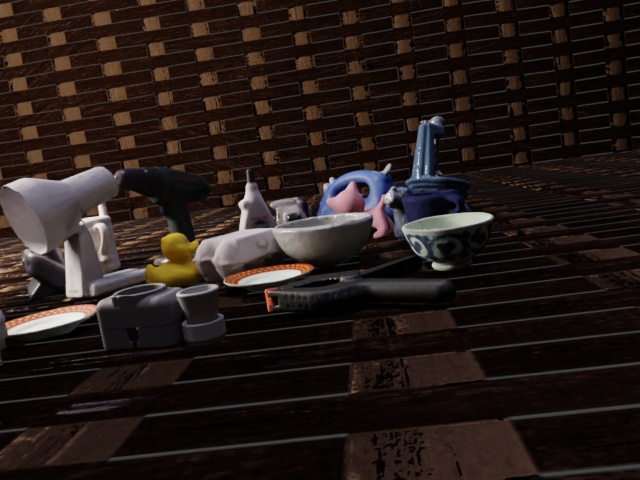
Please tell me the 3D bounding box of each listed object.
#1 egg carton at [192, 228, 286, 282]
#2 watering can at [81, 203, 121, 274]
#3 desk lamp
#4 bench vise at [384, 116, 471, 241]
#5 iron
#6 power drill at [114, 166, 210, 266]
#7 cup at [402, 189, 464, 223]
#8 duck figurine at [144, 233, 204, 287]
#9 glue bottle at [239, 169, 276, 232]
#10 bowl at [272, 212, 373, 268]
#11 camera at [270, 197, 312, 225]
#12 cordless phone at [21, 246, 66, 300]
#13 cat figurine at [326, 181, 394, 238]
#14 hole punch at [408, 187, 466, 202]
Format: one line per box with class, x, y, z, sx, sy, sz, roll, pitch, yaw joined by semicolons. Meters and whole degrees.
egg carton;-0.129;0.023;0.955;0.107;0.069;0.151;-2;10;38
watering can;-0.501;-0.023;1.225;0.172;0.194;0.101;-5;9;23
desk lamp;-0.405;-0.011;0.964;0.117;0.213;0.204;-1;11;42
bench vise;0.202;-0.115;1.047;0.121;0.220;0.208;-4;9;31
iron;0.076;-0.093;1.314;0.257;0.141;0.119;-2;10;39
power drill;-0.320;-0.056;1.216;0.075;0.208;0.230;-3;10;33
cup;0.188;-0.029;0.904;0.092;0.095;0.117;-13;9;-28
duck figurine;-0.241;0.032;0.947;0.105;0.086;0.077;-14;10;-36
glue bottle;-0.127;-0.054;1.125;0.078;0.173;0.037;-13;9;-29
bowl;0.009;0.003;0.935;0.167;0.075;0.167;-8;8;1
camera;-0.088;-0.037;1.234;0.136;0.101;0.143;-8;8;5
cordless phone;-0.502;0.006;1.048;0.094;0.185;0.147;-13;9;-32
cat figurine;0.082;-0.062;1.172;0.127;0.118;0.067;-5;9;26
hole punch;0.245;-0.078;1.212;0.101;0.091;0.108;-11;9;-21
